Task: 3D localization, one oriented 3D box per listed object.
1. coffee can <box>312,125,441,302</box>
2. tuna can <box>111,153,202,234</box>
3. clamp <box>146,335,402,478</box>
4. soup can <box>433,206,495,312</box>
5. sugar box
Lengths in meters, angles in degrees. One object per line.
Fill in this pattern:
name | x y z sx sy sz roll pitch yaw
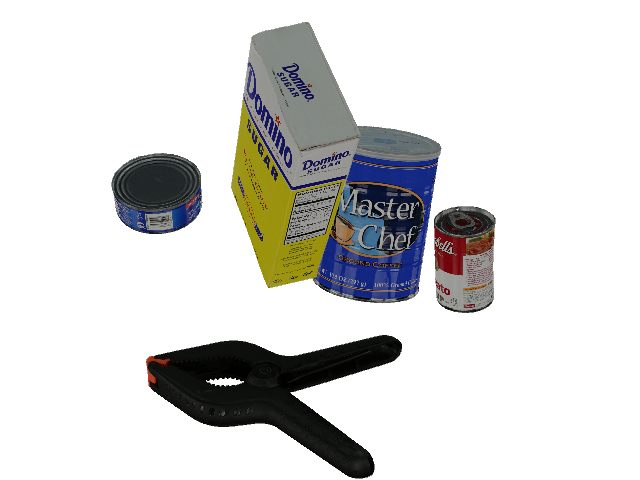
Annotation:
coffee can | 0.050 -0.026 0.986 0.103 0.140 0.103 6 18 -2
tuna can | -0.157 -0.045 1.034 0.086 0.034 0.086 0 43 0
clamp | -0.037 0.115 0.873 0.210 0.036 0.164 10 31 16
soup can | 0.163 0.021 1.201 0.068 0.102 0.068 -4 30 2
sugar box | -0.022 -0.050 0.707 0.048 0.093 0.176 -15 -27 -15
